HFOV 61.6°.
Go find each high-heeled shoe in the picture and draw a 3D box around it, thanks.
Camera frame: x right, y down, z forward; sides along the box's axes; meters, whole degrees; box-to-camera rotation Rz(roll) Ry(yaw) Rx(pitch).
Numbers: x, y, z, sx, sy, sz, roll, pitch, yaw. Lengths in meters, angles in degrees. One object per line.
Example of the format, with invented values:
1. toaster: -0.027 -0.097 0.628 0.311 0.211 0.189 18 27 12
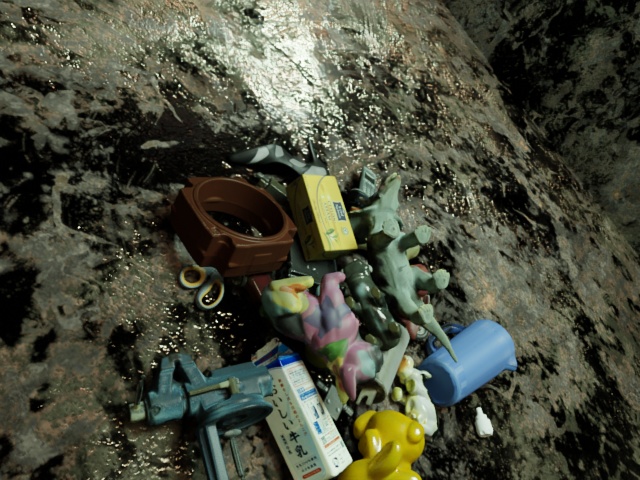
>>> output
1. high-heeled shoe: -0.088 -0.153 1.246 0.249 0.086 0.145 -15 100 -29

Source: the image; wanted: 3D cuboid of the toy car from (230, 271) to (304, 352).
1. toy car: -0.096 0.124 1.003 0.089 0.053 0.202 -11 67 -54

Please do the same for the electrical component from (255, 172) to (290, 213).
1. electrical component: -0.105 -0.101 1.188 0.102 0.045 0.078 35 13 -19

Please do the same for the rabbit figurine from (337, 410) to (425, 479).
1. rabbit figurine: 0.106 0.387 0.920 0.173 0.162 0.122 -33 95 -33

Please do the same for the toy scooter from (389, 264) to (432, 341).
1. toy scooter: 0.196 0.133 1.234 0.135 0.075 0.184 19 67 -28

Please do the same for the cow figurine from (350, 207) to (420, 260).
1. cow figurine: 0.149 0.004 1.282 0.195 0.127 0.086 14 15 -15

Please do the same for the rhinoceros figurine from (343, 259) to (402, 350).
1. rhinoceros figurine: 0.103 0.125 1.063 0.190 0.073 0.112 63 16 20

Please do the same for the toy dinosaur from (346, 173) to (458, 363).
1. toy dinosaur: 0.162 0.065 1.136 0.131 0.192 0.404 -15 91 -24

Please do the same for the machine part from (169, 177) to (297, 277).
1. machine part: -0.160 -0.031 1.006 0.201 0.087 0.202 -5 44 -44

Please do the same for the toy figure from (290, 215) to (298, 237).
1. toy figure: -0.003 -0.005 1.186 0.154 0.057 0.064 29 10 -22

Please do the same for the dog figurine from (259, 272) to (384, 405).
1. dog figurine: 0.004 0.170 0.912 0.191 0.108 0.219 -7 68 -15

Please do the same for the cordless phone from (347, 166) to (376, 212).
1. cordless phone: 0.143 -0.104 1.385 0.146 0.088 0.184 35 37 -16

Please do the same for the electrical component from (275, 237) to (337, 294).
1. electrical component: -0.027 0.056 1.119 0.134 0.058 0.115 16 51 -32

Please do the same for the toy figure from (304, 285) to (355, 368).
1. toy figure: 0.023 0.172 1.054 0.082 0.089 0.180 29 34 -10

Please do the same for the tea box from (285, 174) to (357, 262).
1. tea box: 0.002 -0.046 1.111 0.098 0.068 0.169 -4 70 -43

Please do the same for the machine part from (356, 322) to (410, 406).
1. machine part: 0.123 0.243 1.088 0.079 0.079 0.243 43 40 -6

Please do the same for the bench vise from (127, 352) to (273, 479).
1. bench vise: -0.156 0.277 0.780 0.223 0.129 0.241 2 54 -39

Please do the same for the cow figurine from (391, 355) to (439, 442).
1. cow figurine: 0.200 0.322 1.101 0.098 0.068 0.167 26 47 -32

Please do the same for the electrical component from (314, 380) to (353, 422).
1. electrical component: 0.020 0.303 0.988 0.094 0.021 0.063 43 40 -7
